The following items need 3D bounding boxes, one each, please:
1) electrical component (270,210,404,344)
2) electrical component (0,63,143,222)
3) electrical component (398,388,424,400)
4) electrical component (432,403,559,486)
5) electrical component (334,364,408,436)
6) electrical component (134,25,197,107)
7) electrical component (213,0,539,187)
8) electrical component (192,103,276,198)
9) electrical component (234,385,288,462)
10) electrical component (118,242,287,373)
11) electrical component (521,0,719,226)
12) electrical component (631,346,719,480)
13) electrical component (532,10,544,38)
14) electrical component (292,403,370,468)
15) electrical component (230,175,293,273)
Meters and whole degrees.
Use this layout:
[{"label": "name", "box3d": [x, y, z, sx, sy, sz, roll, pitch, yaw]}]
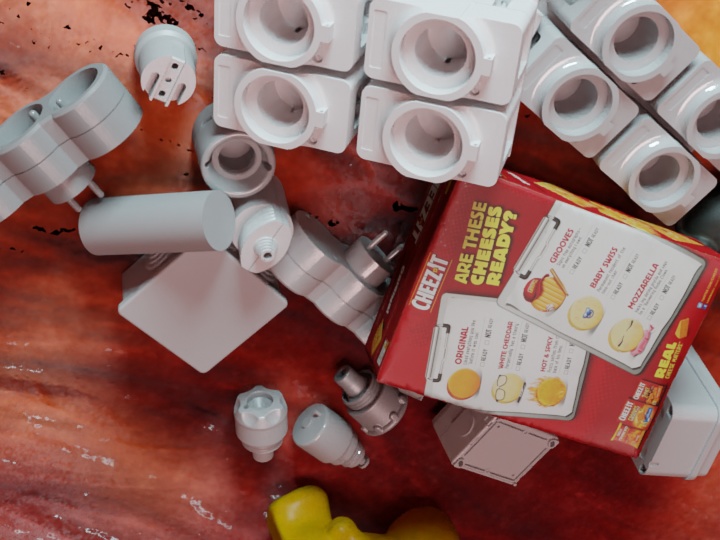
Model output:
[{"label": "electrical component", "box3d": [0.000, 0.000, 0.802, 0.074, 0.052, 0.138, -42, 123, 16]}, {"label": "electrical component", "box3d": [-0.200, -0.069, 0.707, 0.138, 0.052, 0.073, -31, 125, 9]}, {"label": "electrical component", "box3d": [0.062, 0.068, 0.856, 0.057, 0.058, 0.078, 42, 73, -49]}, {"label": "electrical component", "box3d": [0.119, 0.137, 0.925, 0.096, 0.061, 0.061, 24, 116, -35]}, {"label": "electrical component", "box3d": [0.005, 0.102, 0.881, 0.048, 0.048, 0.062, -39, 117, 14]}, {"label": "electrical component", "box3d": [-0.123, -0.130, 0.687, 0.040, 0.046, 0.040, -6, 125, -9]}, {"label": "electrical component", "box3d": [0.005, -0.125, 0.661, 0.186, 0.060, 0.105, 14, 125, 12]}, {"label": "electrical component", "box3d": [-0.085, -0.081, 0.729, 0.055, 0.047, 0.055, -6, 125, -9]}, {"label": "electrical component", "box3d": [-0.080, 0.129, 0.879, 0.043, 0.043, 0.062, -6, 126, -9]}, {"label": "electrical component", "box3d": [-0.116, 0.014, 0.787, 0.100, 0.048, 0.100, -39, 124, 14]}, {"label": "electrical component", "box3d": [0.195, -0.122, 0.759, 0.186, 0.060, 0.105, 33, 111, -30]}, {"label": "electrical component", "box3d": [0.257, 0.112, 0.904, 0.057, 0.113, 0.078, 6, 122, -14]}, {"label": "electrical component", "box3d": [0.085, -0.144, 0.705, 0.043, 0.079, 0.077, 30, 113, -31]}, {"label": "electrical component", "box3d": [-0.022, 0.144, 0.905, 0.040, 0.040, 0.078, -40, 123, 15]}, {"label": "electrical component", "box3d": [-0.069, -0.032, 0.746, 0.043, 0.081, 0.043, -6, 125, -9]}]
